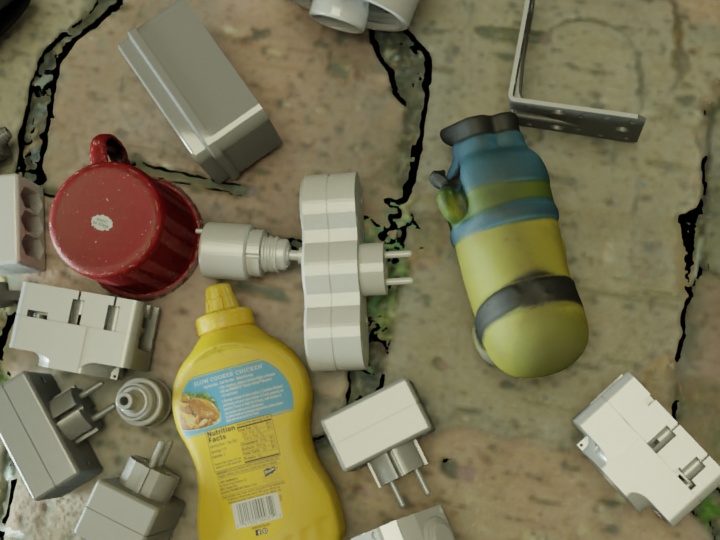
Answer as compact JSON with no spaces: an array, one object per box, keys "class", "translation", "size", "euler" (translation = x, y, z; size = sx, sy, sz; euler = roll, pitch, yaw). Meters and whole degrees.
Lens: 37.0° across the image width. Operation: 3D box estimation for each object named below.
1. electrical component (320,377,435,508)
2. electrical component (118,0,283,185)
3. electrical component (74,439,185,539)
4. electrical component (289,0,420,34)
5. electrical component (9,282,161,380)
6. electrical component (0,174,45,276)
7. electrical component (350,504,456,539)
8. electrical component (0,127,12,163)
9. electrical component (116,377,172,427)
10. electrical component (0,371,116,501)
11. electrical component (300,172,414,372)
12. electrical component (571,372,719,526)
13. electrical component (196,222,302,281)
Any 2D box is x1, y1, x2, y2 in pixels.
[{"class":"electrical component","translation":[0.021,0.122,0.727],"size":[0.066,0.047,0.076],"euler":[-27,78,2]},{"class":"electrical component","translation":[-0.113,-0.125,0.764],"size":[0.057,0.078,0.113],"euler":[-35,79,-1]},{"class":"electrical component","translation":[-0.148,0.151,0.735],"size":[0.047,0.065,0.076],"euler":[24,86,10]},{"class":"electrical component","translation":[-0.008,-0.200,0.749],"size":[0.108,0.108,0.060],"euler":[17,91,9]},{"class":"electrical component","translation":[-0.195,0.045,0.764],"size":[0.089,0.050,0.055],"euler":[9,83,8]},{"class":"electrical component","translation":[-0.277,-0.031,0.787],"size":[0.077,0.047,0.065],"euler":[-5,81,7]},{"class":"electrical component","translation":[0.029,0.190,0.701],"size":[0.080,0.080,0.051],"euler":[-23,75,4]},{"class":"electrical component","translation":[-0.294,-0.080,0.799],"size":[0.081,0.043,0.043],"euler":[-35,79,1]},{"class":"electrical component","translation":[-0.153,0.091,0.746],"size":[0.035,0.061,0.035],"euler":[-1,82,8]},{"class":"electrical component","translation":[-0.208,0.107,0.759],"size":[0.076,0.047,0.083],"euler":[-32,79,2]},{"class":"electrical component","translation":[0.000,0.000,0.745],"size":[0.074,0.052,0.138],"euler":[-3,81,7]},{"class":"electrical component","translation":[0.184,0.120,0.705],"size":[0.056,0.050,0.089],"euler":[-42,79,0]},{"class":"electrical component","translation":[-0.079,-0.012,0.763],"size":[0.078,0.040,0.040],"euler":[4,82,7]}]
